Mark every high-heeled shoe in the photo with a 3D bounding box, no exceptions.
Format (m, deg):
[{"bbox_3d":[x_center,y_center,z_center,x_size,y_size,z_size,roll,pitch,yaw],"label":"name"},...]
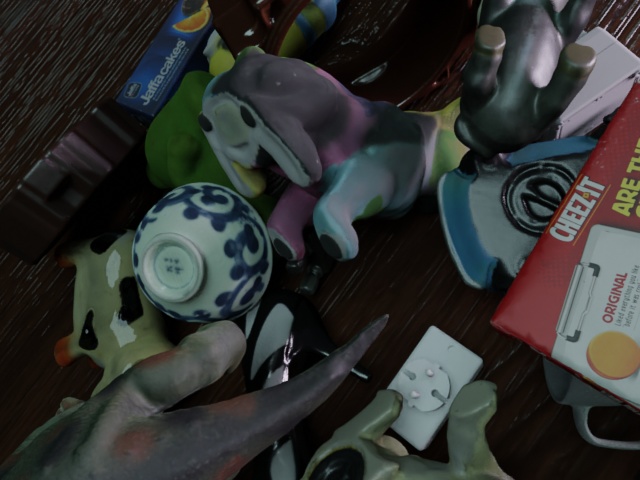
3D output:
[{"bbox_3d":[-0.059,0.161,0.438,0.145,0.086,0.248,23,76,26],"label":"high-heeled shoe"}]

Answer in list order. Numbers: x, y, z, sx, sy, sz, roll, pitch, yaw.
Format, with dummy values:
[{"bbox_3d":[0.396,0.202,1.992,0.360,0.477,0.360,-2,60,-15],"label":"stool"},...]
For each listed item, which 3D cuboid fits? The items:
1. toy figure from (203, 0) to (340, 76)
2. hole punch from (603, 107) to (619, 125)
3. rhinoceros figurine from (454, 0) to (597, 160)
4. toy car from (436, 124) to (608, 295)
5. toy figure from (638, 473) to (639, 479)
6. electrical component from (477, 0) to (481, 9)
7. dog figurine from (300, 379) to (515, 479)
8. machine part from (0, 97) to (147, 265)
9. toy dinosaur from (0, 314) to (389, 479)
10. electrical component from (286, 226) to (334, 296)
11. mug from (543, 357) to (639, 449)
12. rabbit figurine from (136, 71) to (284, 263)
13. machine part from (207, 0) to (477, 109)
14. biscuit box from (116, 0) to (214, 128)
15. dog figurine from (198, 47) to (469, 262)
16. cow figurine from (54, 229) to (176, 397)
[{"bbox_3d":[-0.042,-0.220,0.558,0.180,0.082,0.089,-41,62,-2],"label":"toy figure"},{"bbox_3d":[0.308,-0.068,0.402,0.142,0.092,0.116,-19,34,15],"label":"hole punch"},{"bbox_3d":[0.144,-0.138,0.382,0.073,0.112,0.190,14,54,11],"label":"rhinoceros figurine"},{"bbox_3d":[0.172,-0.020,0.408,0.162,0.103,0.109,-16,77,9],"label":"toy car"},{"bbox_3d":[0.262,0.213,0.327,0.064,0.057,0.154,-23,65,-5],"label":"toy figure"},{"bbox_3d":[0.195,-0.283,0.517,0.115,0.058,0.134,16,78,20],"label":"electrical component"},{"bbox_3d":[0.090,0.202,0.348,0.172,0.190,0.121,-18,26,41],"label":"dog figurine"},{"bbox_3d":[-0.241,-0.056,0.525,0.056,0.179,0.179,41,87,-18],"label":"machine part"},{"bbox_3d":[-0.146,0.161,0.330,0.405,0.192,0.131,-39,93,30],"label":"toy dinosaur"},{"bbox_3d":[-0.001,-0.001,0.480,0.021,0.063,0.094,8,58,26],"label":"electrical component"},{"bbox_3d":[0.220,0.088,0.373,0.107,0.080,0.109,0,72,10],"label":"mug"},{"bbox_3d":[-0.095,-0.042,0.495,0.159,0.121,0.170,-37,70,9],"label":"rabbit figurine"},{"bbox_3d":[0.027,-0.184,0.456,0.201,0.200,0.087,-27,64,7],"label":"machine part"},{"bbox_3d":[-0.140,-0.213,0.597,0.063,0.059,0.202,25,81,23],"label":"biscuit box"},{"bbox_3d":[0.039,-0.085,0.428,0.219,0.108,0.191,-37,102,-31],"label":"dog figurine"},{"bbox_3d":[-0.176,0.081,0.502,0.127,0.085,0.195,-19,67,18],"label":"cow figurine"}]
